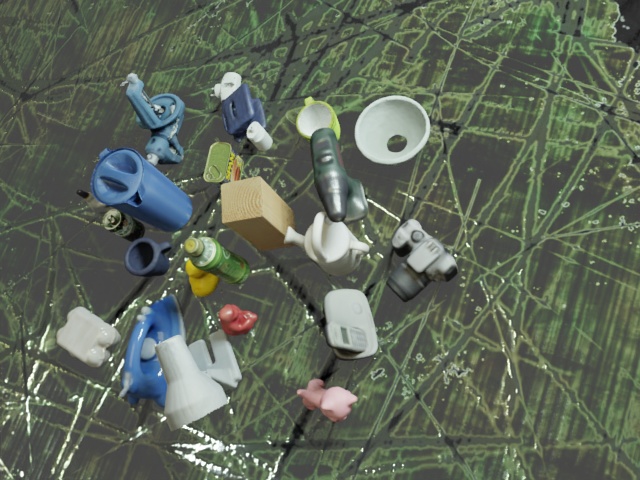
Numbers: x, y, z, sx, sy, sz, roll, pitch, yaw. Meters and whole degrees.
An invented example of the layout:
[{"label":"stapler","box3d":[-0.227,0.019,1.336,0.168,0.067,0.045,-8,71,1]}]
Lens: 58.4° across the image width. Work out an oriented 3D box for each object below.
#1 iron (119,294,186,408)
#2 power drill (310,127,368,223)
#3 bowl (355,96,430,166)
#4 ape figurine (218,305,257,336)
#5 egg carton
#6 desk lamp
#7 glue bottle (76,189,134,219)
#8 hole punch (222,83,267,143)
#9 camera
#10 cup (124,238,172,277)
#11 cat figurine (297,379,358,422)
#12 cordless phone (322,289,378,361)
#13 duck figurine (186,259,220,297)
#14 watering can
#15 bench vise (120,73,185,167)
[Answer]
[{"label":"iron","box3d":[-0.380,0.235,1.270,0.118,0.142,0.258,-1,73,17]},{"label":"power drill","box3d":[0.040,-0.114,1.213,0.075,0.209,0.229,-18,69,11]},{"label":"bowl","box3d":[0.165,-0.233,1.285,0.167,0.075,0.167,-5,72,16]},{"label":"ape figurine","box3d":[-0.191,0.172,1.258,0.076,0.092,0.077,-38,66,3]},{"label":"egg carton","box3d":[-0.553,0.231,1.363,0.150,0.069,0.107,25,82,22]},{"label":"desk lamp","box3d":[-0.253,0.282,1.176,0.118,0.214,0.203,-27,67,8]},{"label":"glue bottle","box3d":[-0.532,-0.087,1.401,0.078,0.173,0.037,-2,72,17]},{"label":"hole punch","box3d":[-0.196,-0.314,1.414,0.101,0.091,0.108,-20,68,11]},{"label":"camera","box3d":[0.190,0.048,1.174,0.137,0.101,0.143,-44,66,0]},{"label":"cup","box3d":[-0.389,0.044,1.358,0.117,0.095,0.091,-27,67,8]},{"label":"cat figurine","box3d":[0.014,0.318,1.134,0.127,0.118,0.067,13,77,21]},{"label":"cordless phone","box3d":[0.046,0.161,1.137,0.094,0.185,0.147,-19,68,11]},{"label":"duck figurine","box3d":[-0.278,0.076,1.319,0.077,0.086,0.104,1,73,18]},{"label":"watering can","box3d":[0.011,0.006,1.192,0.172,0.194,0.101,-15,69,13]},{"label":"bench vise","box3d":[-0.399,-0.293,1.399,0.121,0.220,0.207,-18,69,11]}]
